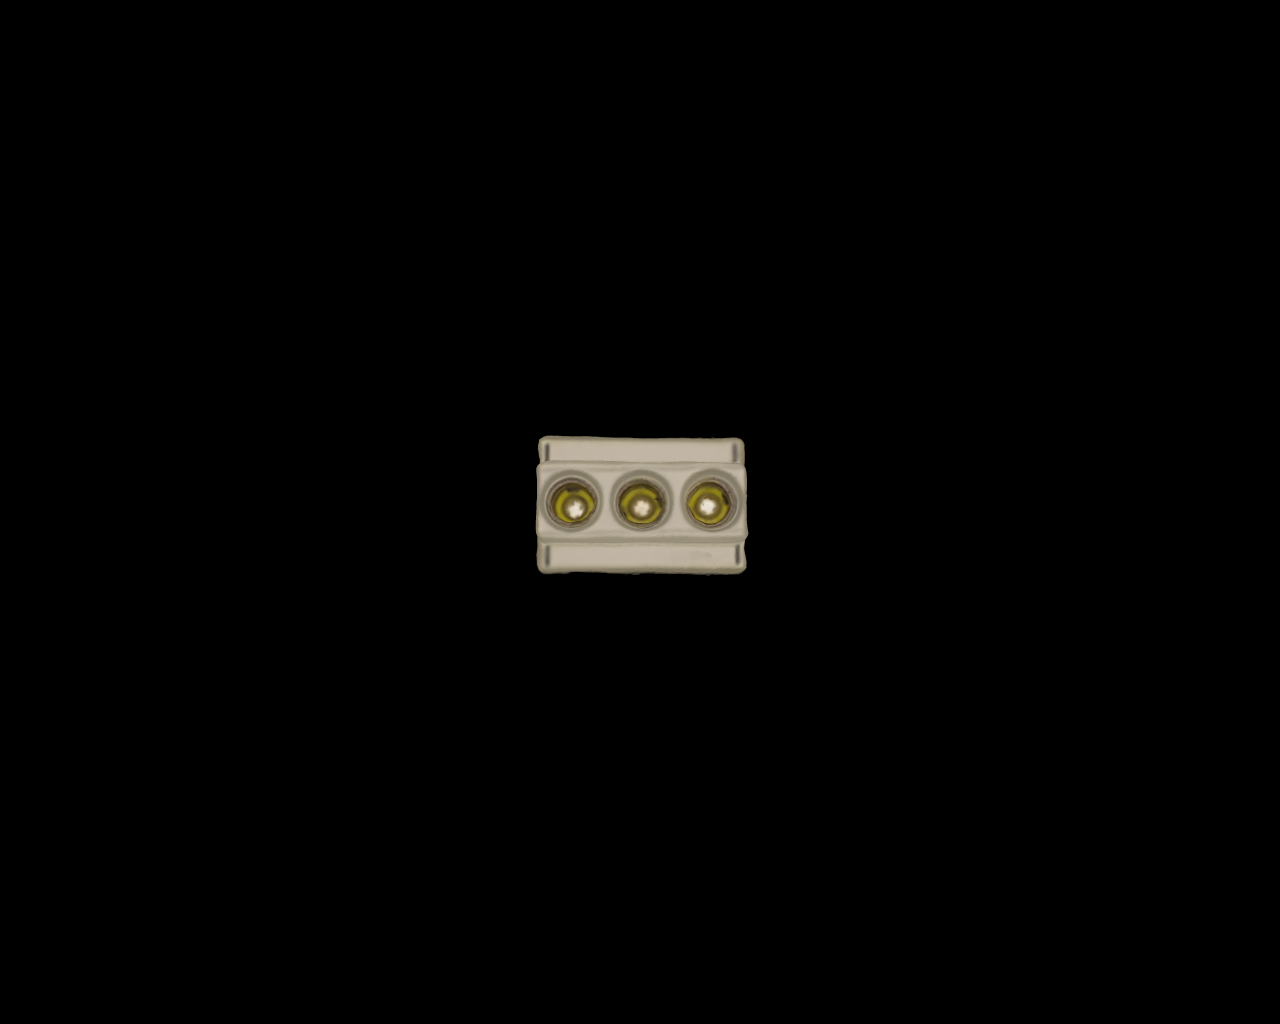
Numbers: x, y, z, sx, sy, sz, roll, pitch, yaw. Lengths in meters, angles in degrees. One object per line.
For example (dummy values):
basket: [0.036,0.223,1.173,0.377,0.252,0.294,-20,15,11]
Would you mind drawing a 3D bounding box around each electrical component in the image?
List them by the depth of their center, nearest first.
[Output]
electrical component: [0.001,-0.003,0.650,0.121,0.078,0.063,0,-9,0]
